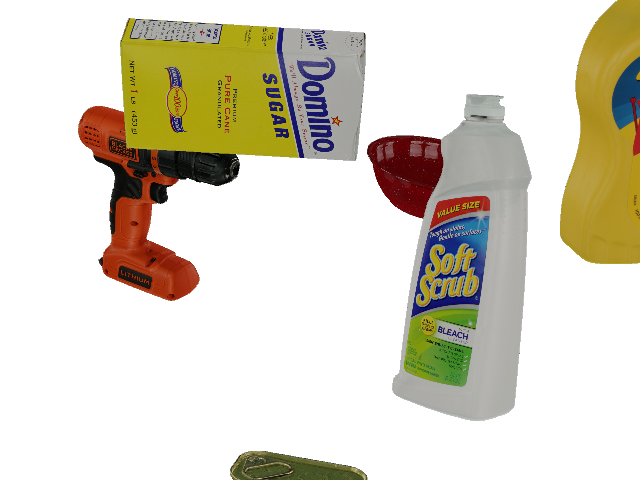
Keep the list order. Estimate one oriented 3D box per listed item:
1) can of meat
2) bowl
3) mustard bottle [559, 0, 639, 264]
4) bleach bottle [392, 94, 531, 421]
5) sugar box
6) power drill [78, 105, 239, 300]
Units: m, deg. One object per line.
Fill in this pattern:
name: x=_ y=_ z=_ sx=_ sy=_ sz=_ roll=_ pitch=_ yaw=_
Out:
can of meat: x=-0.020 y=0.215 z=0.813 sx=0.102 sy=0.084 sz=0.057 roll=8 pitch=14 yaw=10
bowl: x=0.127 y=-0.066 z=1.212 sx=0.162 sy=0.055 sz=0.162 roll=8 pitch=26 yaw=-4
mustard bottle: x=0.193 y=-0.083 z=0.612 sx=0.096 sy=0.192 sz=0.058 roll=-9 pitch=29 yaw=-13
bleach bottle: x=0.115 y=0.010 z=0.852 sx=0.067 sy=0.251 sz=0.103 roll=-7 pitch=14 yaw=-44
sugar box: x=-0.057 y=-0.111 z=0.795 sx=0.176 sy=0.093 sz=0.048 roll=4 pitch=38 yaw=1
power drill: x=-0.163 y=-0.035 z=1.088 sx=0.185 sy=0.188 sz=0.057 roll=20 pitch=32 yaw=26
